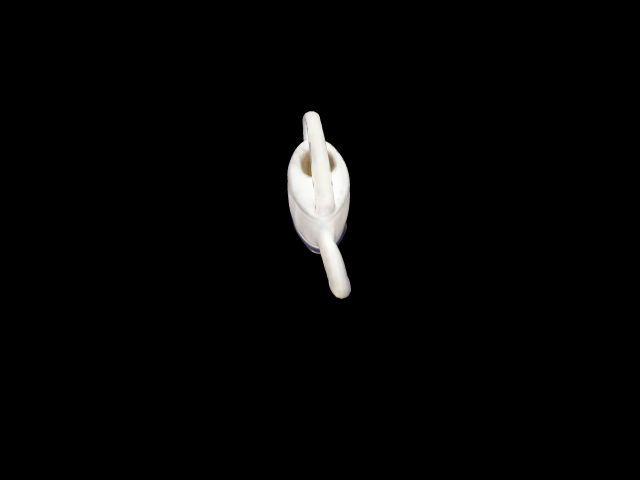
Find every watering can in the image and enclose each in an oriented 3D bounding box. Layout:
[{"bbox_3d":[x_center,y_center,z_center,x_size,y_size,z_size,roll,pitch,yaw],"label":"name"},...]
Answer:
[{"bbox_3d":[0.003,-0.043,0.850,0.104,0.355,0.220,-6,-26,-3],"label":"watering can"}]
